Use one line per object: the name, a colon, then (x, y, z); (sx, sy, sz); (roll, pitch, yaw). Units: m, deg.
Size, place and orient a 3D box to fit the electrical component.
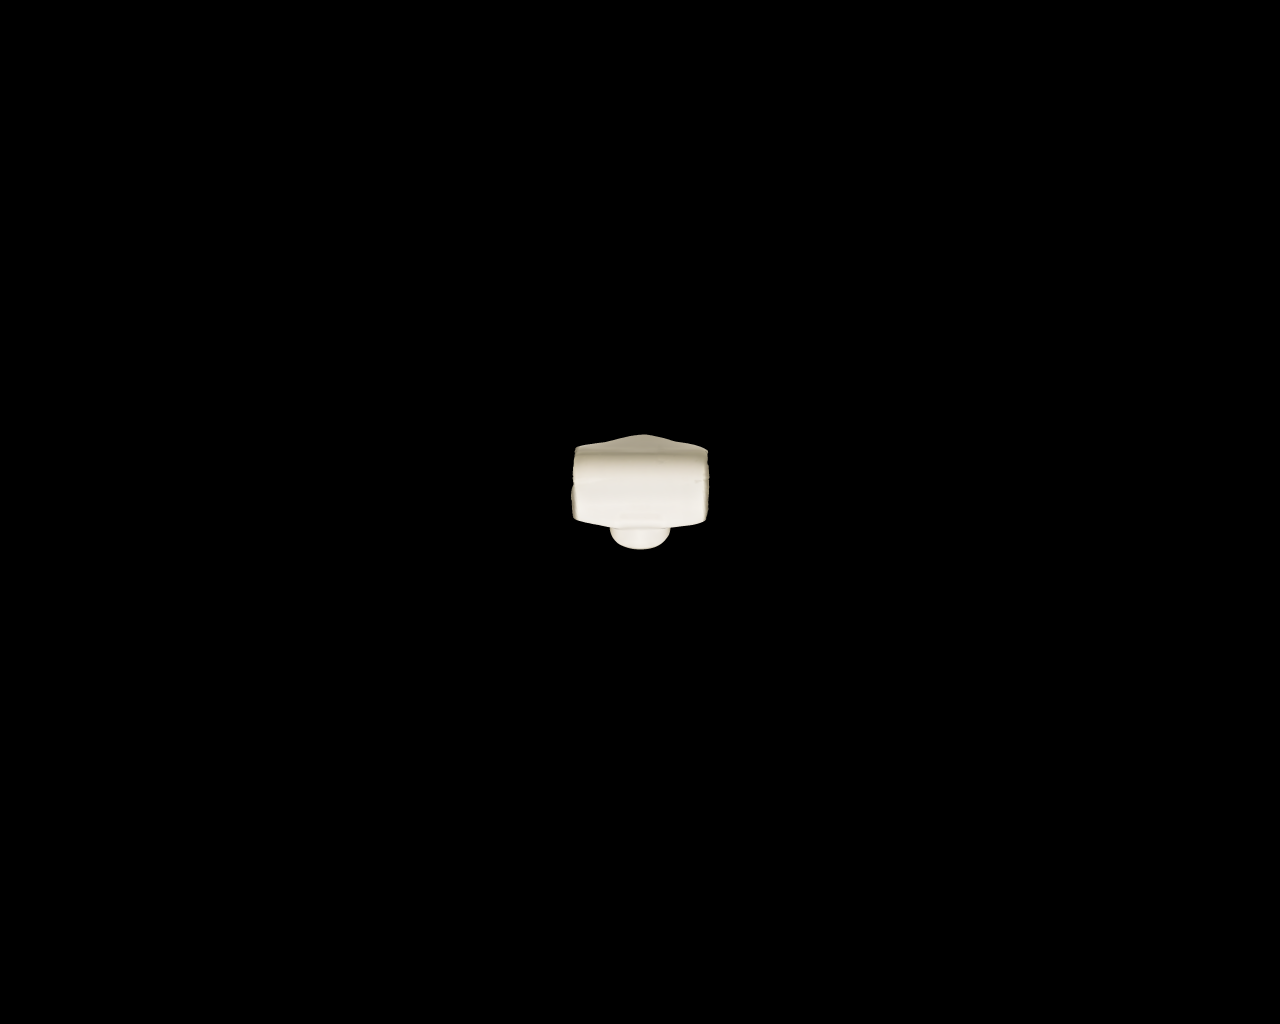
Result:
electrical component: (0.001, -0.003, 0.650); (0.077, 0.079, 0.043); (0, 37, 0)
